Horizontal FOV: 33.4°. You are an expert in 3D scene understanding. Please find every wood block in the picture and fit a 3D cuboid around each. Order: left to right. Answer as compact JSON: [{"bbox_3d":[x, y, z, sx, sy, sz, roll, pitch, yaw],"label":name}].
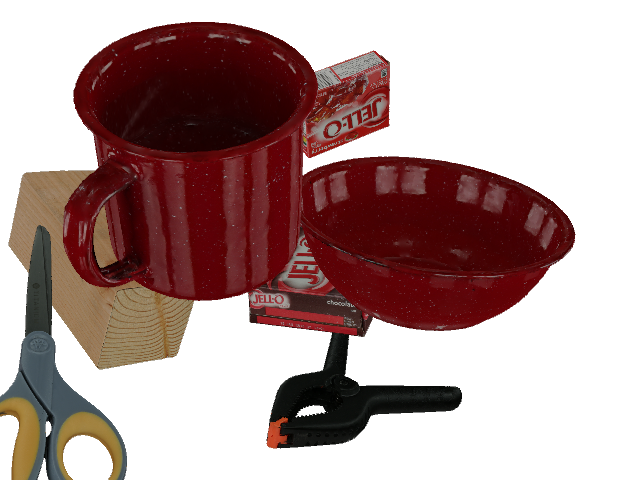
[{"bbox_3d":[-0.216,0.022,1.041,0.090,0.091,0.206,-5,36,-41],"label":"wood block"}]

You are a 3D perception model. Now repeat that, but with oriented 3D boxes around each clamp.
[{"bbox_3d":[0.031,0.157,1.056,0.165,0.036,0.209,23,31,27],"label":"clamp"}]

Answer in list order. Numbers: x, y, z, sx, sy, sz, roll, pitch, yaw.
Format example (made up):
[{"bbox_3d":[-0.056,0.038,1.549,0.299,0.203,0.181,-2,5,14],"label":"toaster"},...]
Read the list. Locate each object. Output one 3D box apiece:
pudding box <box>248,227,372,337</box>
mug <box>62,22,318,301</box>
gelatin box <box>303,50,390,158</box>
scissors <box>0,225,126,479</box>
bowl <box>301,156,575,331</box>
[{"bbox_3d":[0.003,0.027,0.817,0.090,0.039,0.113,7,26,13],"label":"pudding box"},{"bbox_3d":[-0.055,-0.023,0.427,0.093,0.081,0.117,26,48,24],"label":"mug"},{"bbox_3d":[0.020,-0.123,0.966,0.089,0.073,0.030,-23,49,-18],"label":"gelatin box"},{"bbox_3d":[-0.145,0.074,0.613,0.096,0.201,0.016,16,-44,-6],"label":"scissors"},{"bbox_3d":[0.059,0.006,0.610,0.162,0.055,0.162,5,25,-3],"label":"bowl"}]
